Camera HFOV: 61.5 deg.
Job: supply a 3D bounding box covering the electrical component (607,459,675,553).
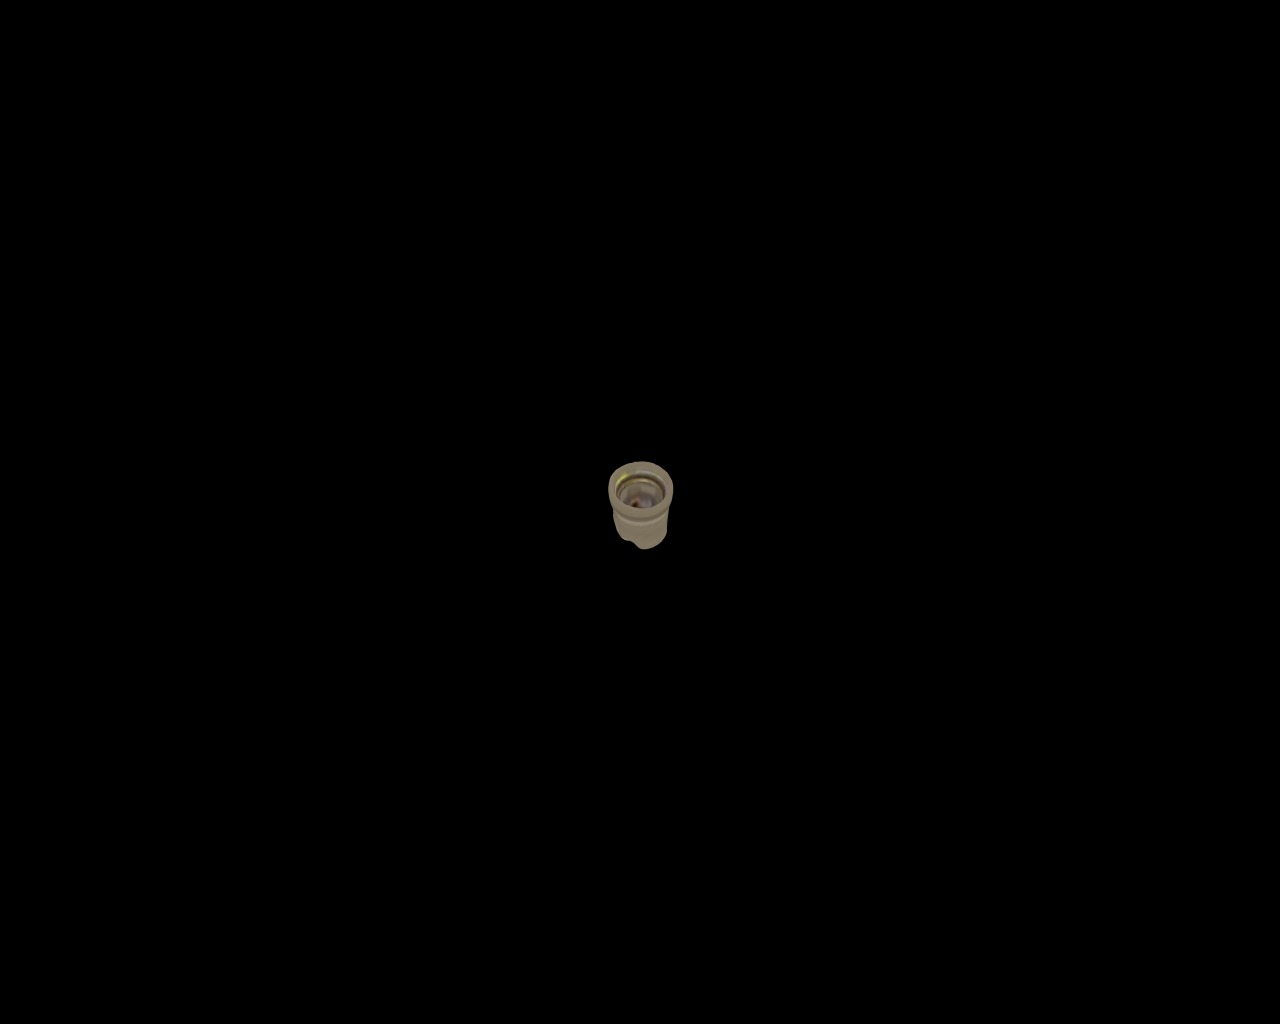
[{"bbox_3d":[0.001,-0.003,0.650,0.040,0.040,0.046,0,-38,0],"label":"electrical component"}]
